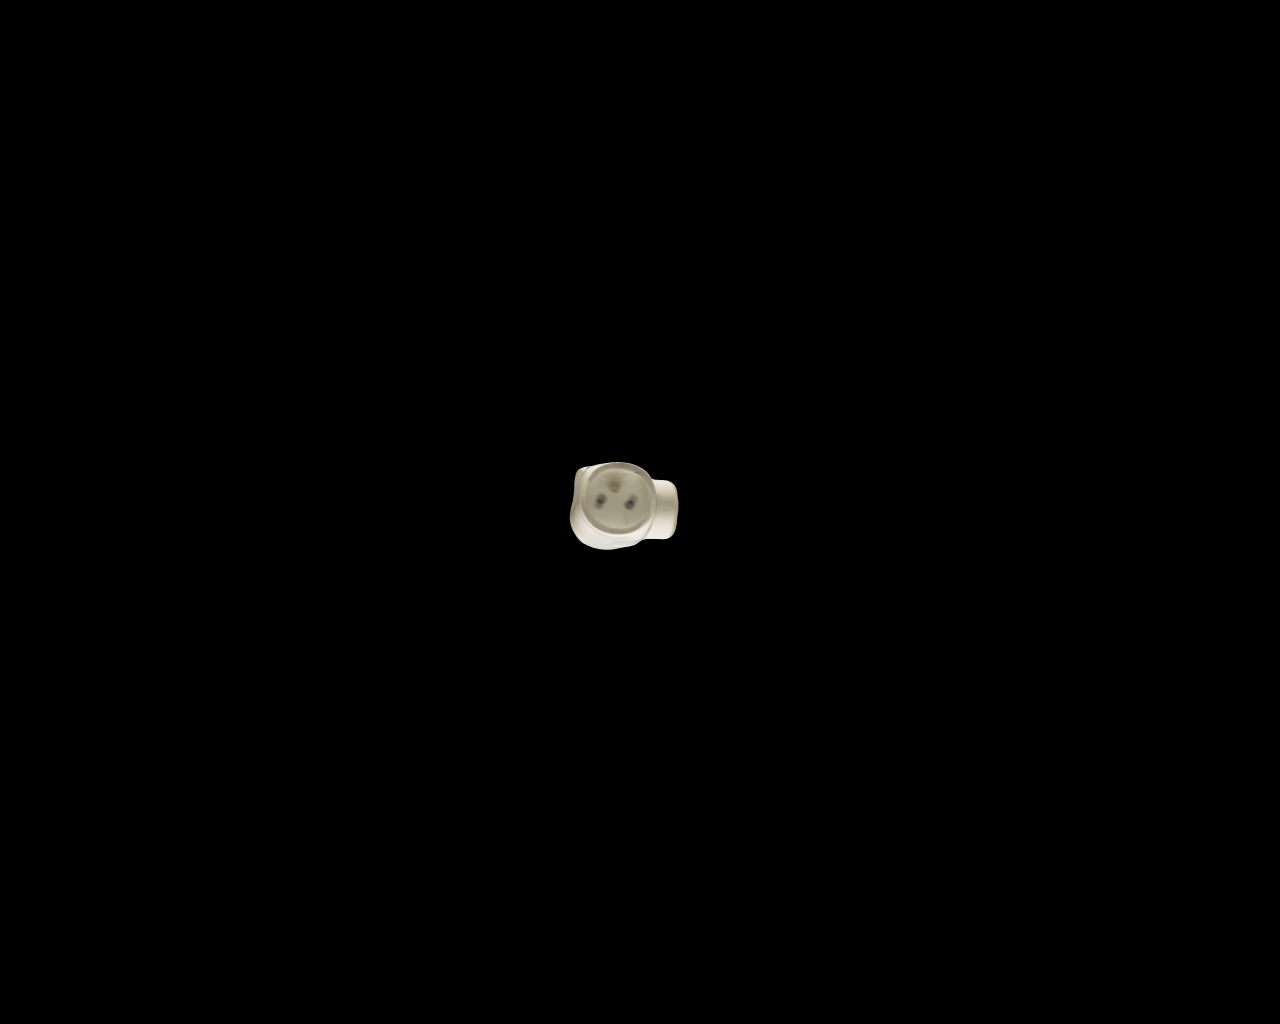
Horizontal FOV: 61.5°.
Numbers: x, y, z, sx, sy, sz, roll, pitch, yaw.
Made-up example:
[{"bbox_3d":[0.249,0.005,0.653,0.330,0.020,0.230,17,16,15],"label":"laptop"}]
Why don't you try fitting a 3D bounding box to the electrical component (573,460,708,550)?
[{"bbox_3d":[0.001,-0.003,0.650,0.079,0.043,0.077,1,-9,-7],"label":"electrical component"}]
